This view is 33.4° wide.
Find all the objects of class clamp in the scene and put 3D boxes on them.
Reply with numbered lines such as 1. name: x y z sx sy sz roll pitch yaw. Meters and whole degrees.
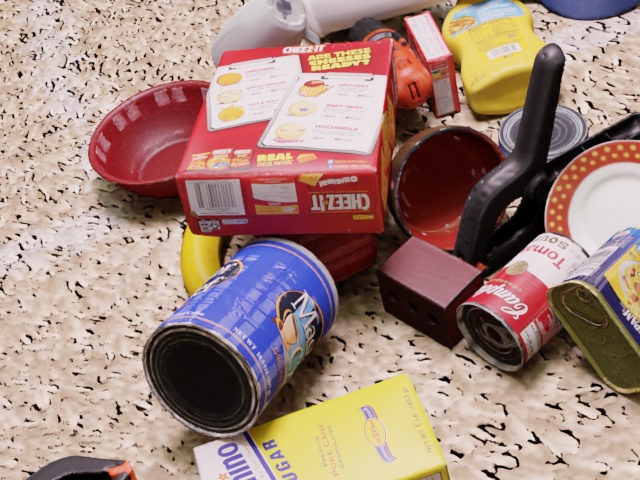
1. clamp: 0.191 -0.052 0.914 0.210 0.164 0.036 -60 41 18
2. clamp: -0.229 0.208 0.829 0.171 0.039 0.120 -24 48 -17

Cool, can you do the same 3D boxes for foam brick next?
1. foam brick: 0.094 0.042 0.896 0.078 0.053 0.051 29 59 37

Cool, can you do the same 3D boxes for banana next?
1. banana: -0.095 0.001 1.007 0.069 0.037 0.198 6 46 -7

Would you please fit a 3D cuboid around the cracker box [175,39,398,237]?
1. cracker box: -0.019 -0.091 0.928 0.164 0.072 0.213 -2 37 10

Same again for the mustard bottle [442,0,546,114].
1. mustard bottle: 0.181 -0.212 1.126 0.096 0.058 0.191 -18 44 4

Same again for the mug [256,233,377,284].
1. mug: -0.006 0.001 0.951 0.081 0.093 0.117 -24 8 -16

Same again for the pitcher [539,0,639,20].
1. pitcher: 0.271 -0.360 1.119 0.145 0.243 0.149 32 67 36

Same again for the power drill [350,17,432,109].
1. power drill: 0.008 -0.160 1.102 0.187 0.057 0.184 -27 31 0

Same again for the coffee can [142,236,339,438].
1. coffee can: -0.060 0.074 0.845 0.103 0.103 0.140 10 32 24

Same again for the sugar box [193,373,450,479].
1. sugar box: 0.000 0.171 0.797 0.176 0.048 0.093 -18 44 -4

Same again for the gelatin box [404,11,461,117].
1. gelatin box: 0.115 -0.182 1.103 0.030 0.073 0.089 -17 44 -1

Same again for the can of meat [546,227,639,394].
1. can of meat: 0.238 0.051 0.818 0.083 0.102 0.058 -38 3 -26

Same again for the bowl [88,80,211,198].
1. bowl: -0.153 -0.094 1.099 0.162 0.055 0.162 -10 44 10

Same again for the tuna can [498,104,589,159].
1. tuna can: 0.212 -0.092 1.013 0.086 0.034 0.086 -8 44 8

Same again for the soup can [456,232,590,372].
1. soup can: 0.169 0.049 0.859 0.102 0.068 0.069 -39 48 -23

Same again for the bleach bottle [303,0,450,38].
1. bleach bottle: 0.098 -0.283 1.167 0.251 0.068 0.102 -1 39 38
